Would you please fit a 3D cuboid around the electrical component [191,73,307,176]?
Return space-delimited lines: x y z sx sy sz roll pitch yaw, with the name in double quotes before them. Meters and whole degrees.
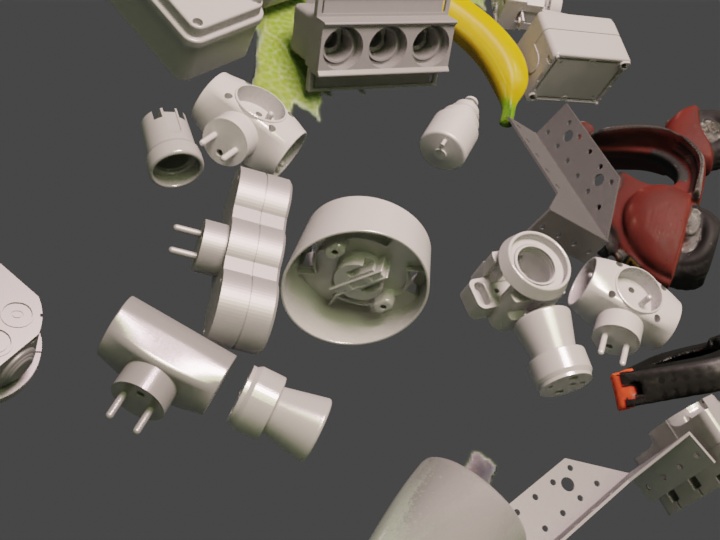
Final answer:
"electrical component" -0.090 -0.101 0.792 0.077 0.044 0.079 37 35 3

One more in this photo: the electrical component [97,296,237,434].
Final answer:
"electrical component" -0.129 0.067 0.671 0.077 0.044 0.079 30 52 -2

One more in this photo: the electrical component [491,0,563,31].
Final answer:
"electrical component" 0.156 -0.251 1.005 0.055 0.048 0.066 5 56 -11

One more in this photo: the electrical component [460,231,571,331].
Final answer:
"electrical component" 0.123 0.007 0.811 0.078 0.057 0.058 -9 63 -28

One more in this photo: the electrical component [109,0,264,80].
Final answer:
"electrical component" -0.139 -0.215 0.845 0.078 0.057 0.113 -32 75 -36

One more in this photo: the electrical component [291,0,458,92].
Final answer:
"electrical component" 0.010 -0.192 0.885 0.121 0.078 0.063 -8 32 -27

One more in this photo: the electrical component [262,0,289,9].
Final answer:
"electrical component" -0.079 -0.242 0.897 0.081 0.043 0.043 -28 73 -35

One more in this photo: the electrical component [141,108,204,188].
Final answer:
"electrical component" -0.137 -0.088 0.774 0.040 0.040 0.046 -4 55 -25

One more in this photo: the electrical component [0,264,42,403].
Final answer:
"electrical component" -0.230 0.038 0.642 0.080 0.051 0.080 11 55 -16

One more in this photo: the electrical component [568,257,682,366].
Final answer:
"electrical component" 0.202 0.039 0.832 0.077 0.044 0.079 28 52 -4

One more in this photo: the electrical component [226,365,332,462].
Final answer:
"electrical component" -0.052 0.091 0.688 0.055 0.045 0.045 27 52 -5

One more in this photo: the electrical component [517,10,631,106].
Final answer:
"electrical component" 0.193 -0.192 0.971 0.096 0.061 0.061 0 59 -24

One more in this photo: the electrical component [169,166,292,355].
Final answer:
"electrical component" -0.093 -0.012 0.733 0.074 0.052 0.138 15 54 -14

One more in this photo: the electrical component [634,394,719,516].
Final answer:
"electrical component" 0.244 0.127 0.763 0.050 0.089 0.055 -17 67 -31

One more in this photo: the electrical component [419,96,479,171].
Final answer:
"electrical component" 0.078 -0.116 0.884 0.040 0.040 0.078 32 51 -1

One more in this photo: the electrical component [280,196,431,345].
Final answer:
"electrical component" 0.000 0.000 0.740 0.099 0.099 0.064 22 46 -9

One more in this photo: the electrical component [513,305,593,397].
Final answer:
"electrical component" 0.143 0.060 0.793 0.045 0.045 0.055 -3 60 -25
